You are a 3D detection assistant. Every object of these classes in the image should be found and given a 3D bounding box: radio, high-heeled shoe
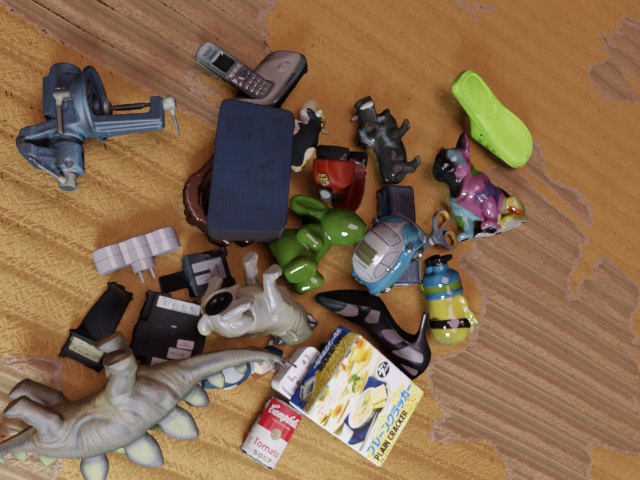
[{"bbox_3d":[-0.116,-0.114,0.909,0.131,0.073,0.229,5,79,-8],"label":"radio"},{"bbox_3d":[0.100,0.184,1.036,0.249,0.086,0.145,13,105,-3],"label":"high-heeled shoe"}]

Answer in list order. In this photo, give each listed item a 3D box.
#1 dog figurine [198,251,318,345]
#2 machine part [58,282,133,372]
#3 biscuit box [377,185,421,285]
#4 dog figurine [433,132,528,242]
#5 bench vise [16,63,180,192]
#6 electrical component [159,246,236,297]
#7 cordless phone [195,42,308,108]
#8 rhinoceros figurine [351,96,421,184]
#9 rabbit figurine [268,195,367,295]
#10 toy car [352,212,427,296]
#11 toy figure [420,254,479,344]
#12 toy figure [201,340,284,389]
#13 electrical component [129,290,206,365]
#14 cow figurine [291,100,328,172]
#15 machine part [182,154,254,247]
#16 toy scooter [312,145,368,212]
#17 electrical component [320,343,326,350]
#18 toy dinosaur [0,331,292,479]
[{"bbox_3d":[-0.101,0.140,0.906,0.172,0.121,0.190,-34,126,-12],"label":"dog figurine"},{"bbox_3d":[-0.349,0.135,0.859,0.084,0.039,0.139,25,73,-8],"label":"machine part"},{"bbox_3d":[0.157,-0.010,1.087,0.063,0.059,0.202,3,79,-21],"label":"biscuit box"},{"bbox_3d":[0.335,-0.118,1.159,0.191,0.108,0.219,-10,78,-29],"label":"dog figurine"},{"bbox_3d":[-0.353,-0.189,0.865,0.241,0.128,0.224,-7,62,-6],"label":"bench vise"},{"bbox_3d":[-0.213,0.059,0.925,0.119,0.048,0.074,-11,84,-26],"label":"electrical component"},{"bbox_3d":[-0.131,-0.329,1.020,0.184,0.089,0.146,34,69,-9],"label":"cordless phone"},{"bbox_3d":[0.130,-0.205,1.111,0.112,0.073,0.190,-21,87,-20],"label":"rhinoceros figurine"},{"bbox_3d":[-0.002,-0.003,0.982,0.170,0.121,0.159,-29,56,-2],"label":"rabbit figurine"},{"bbox_3d":[0.111,0.023,1.001,0.161,0.109,0.103,-53,147,15],"label":"toy car"},{"bbox_3d":[0.252,0.122,1.091,0.089,0.082,0.180,-17,92,-10],"label":"toy figure"},{"bbox_3d":[-0.130,0.217,0.926,0.154,0.058,0.064,-9,122,-26],"label":"toy figure"},{"bbox_3d":[-0.249,0.158,0.885,0.115,0.058,0.134,18,73,-17],"label":"electrical component"},{"bbox_3d":[-0.033,-0.200,1.017,0.167,0.098,0.068,-54,144,-21],"label":"cow figurine"},{"bbox_3d":[-0.158,-0.072,0.970,0.179,0.056,0.179,5,78,-23],"label":"machine part"},{"bbox_3d":[0.041,-0.108,1.029,0.184,0.075,0.135,-4,103,-62],"label":"toy scooter"},{"bbox_3d":[0.041,0.219,1.004,0.078,0.045,0.102,-12,81,4],"label":"electrical component"},{"bbox_3d":[-0.279,0.239,0.799,0.472,0.105,0.198,-23,113,-5],"label":"toy dinosaur"}]
